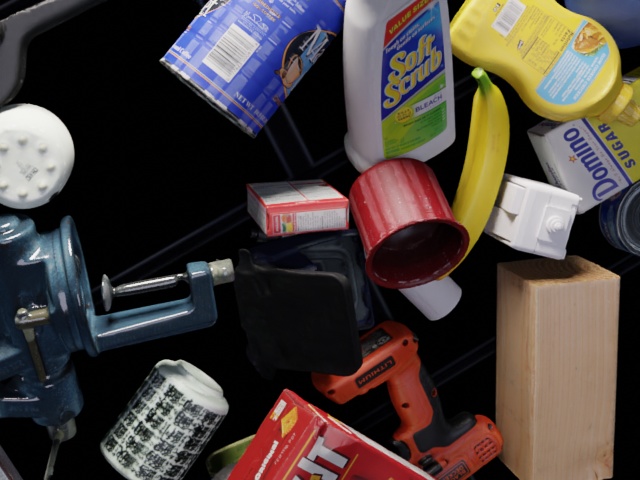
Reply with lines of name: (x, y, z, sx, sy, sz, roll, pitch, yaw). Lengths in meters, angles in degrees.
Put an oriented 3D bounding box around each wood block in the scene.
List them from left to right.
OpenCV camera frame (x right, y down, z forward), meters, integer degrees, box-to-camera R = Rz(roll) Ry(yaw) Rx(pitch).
wood block: (0.231, 0.127, 1.050, 0.090, 0.090, 0.206, -6, 105, -14)

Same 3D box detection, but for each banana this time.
banana: (0.140, -0.059, 0.988, 0.069, 0.037, 0.198, 1, 104, -39)

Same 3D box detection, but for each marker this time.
marker: (-0.007, 0.001, 0.990, 0.121, 0.020, 0.020, 8, 101, -17)

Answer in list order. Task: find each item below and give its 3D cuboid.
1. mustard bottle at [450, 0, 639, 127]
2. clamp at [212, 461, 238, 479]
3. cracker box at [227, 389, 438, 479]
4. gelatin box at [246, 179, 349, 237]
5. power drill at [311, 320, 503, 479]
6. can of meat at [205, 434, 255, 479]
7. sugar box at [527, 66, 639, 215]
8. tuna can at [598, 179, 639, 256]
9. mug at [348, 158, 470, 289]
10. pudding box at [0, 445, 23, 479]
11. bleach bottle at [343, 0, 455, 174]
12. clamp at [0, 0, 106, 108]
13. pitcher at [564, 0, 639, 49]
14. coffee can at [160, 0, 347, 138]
mustard bottle: (0.213, -0.164, 0.970, 0.191, 0.058, 0.096, 34, 88, -6)
clamp: (-0.093, 0.256, 0.954, 0.120, 0.039, 0.171, 31, 86, -32)
cracker box: (0.016, 0.256, 0.947, 0.213, 0.072, 0.164, 35, 85, -30)
gelatin box: (-0.021, -0.029, 0.941, 0.073, 0.089, 0.030, -5, 107, -15)
power drill: (0.068, 0.187, 1.037, 0.184, 0.057, 0.187, -35, 112, -9)
can of meat: (-0.050, 0.232, 1.013, 0.102, 0.057, 0.084, -21, 106, -10)
sugar box: (0.298, -0.107, 1.036, 0.176, 0.048, 0.093, -32, 109, -8)
tuna can: (0.325, -0.026, 1.069, 0.086, 0.034, 0.086, -4, 104, -15)
mug: (0.076, -0.011, 0.937, 0.093, 0.081, 0.117, -21, 142, 4)
pudding box: (-0.308, 0.236, 0.951, 0.090, 0.039, 0.113, -29, 111, -8)
bleach bottle: (0.058, -0.165, 0.878, 0.102, 0.068, 0.251, -26, 142, -11)
clamp: (-0.278, -0.181, 0.861, 0.164, 0.036, 0.210, 36, 92, -19)
pitcher: (0.314, -0.236, 0.905, 0.149, 0.243, 0.145, -31, 106, -13)
coffee can: (-0.051, -0.171, 0.892, 0.102, 0.103, 0.140, 39, 90, -20)
